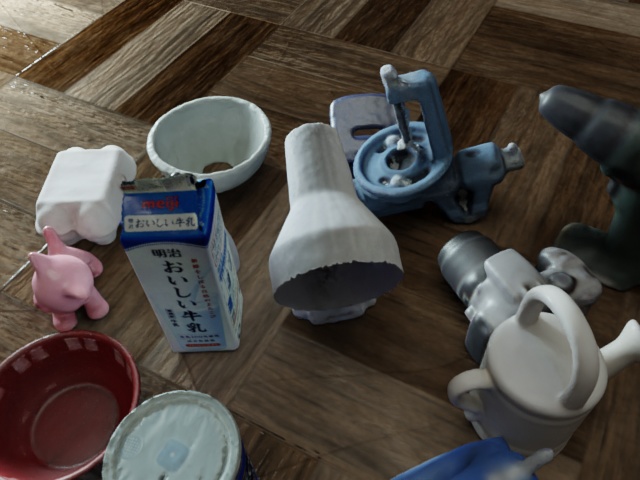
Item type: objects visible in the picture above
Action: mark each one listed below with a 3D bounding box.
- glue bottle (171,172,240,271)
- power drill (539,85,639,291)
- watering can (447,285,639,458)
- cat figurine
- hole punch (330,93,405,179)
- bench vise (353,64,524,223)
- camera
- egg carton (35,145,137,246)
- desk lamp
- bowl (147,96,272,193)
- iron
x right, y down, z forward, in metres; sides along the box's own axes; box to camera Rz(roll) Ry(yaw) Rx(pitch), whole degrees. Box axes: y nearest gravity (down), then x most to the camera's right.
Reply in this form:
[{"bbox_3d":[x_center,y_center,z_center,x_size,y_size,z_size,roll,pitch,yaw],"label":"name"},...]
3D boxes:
[{"bbox_3d":[-0.138,-0.010,0.632,0.078,0.173,0.037,-30,55,-20],"label":"glue bottle"},{"bbox_3d":[0.325,-0.046,0.615,0.229,0.209,0.076,24,56,21],"label":"power drill"},{"bbox_3d":[0.201,0.110,0.503,0.173,0.194,0.100,-28,54,-18],"label":"watering can"},{"bbox_3d":[-0.285,0.039,0.635,0.067,0.118,0.127,-21,52,-13],"label":"cat figurine"},{"bbox_3d":[0.068,-0.137,0.779,0.108,0.091,0.101,-3,50,0],"label":"hole punch"},{"bbox_3d":[0.132,-0.118,0.677,0.207,0.220,0.121,-16,51,-10],"label":"bench vise"},{"bbox_3d":[0.203,0.042,0.619,0.143,0.101,0.136,-22,53,-15],"label":"camera"},{"bbox_3d":[-0.301,-0.060,0.749,0.107,0.069,0.150,-3,51,1],"label":"egg carton"},{"bbox_3d":[0.005,0.002,0.589,0.118,0.214,0.203,-9,51,-4],"label":"desk lamp"},{"bbox_3d":[-0.145,-0.119,0.786,0.167,0.075,0.167,-1,51,2],"label":"bowl"},{"bbox_3d":[0.066,0.234,0.442,0.258,0.141,0.118,-20,52,-13],"label":"iron"}]
